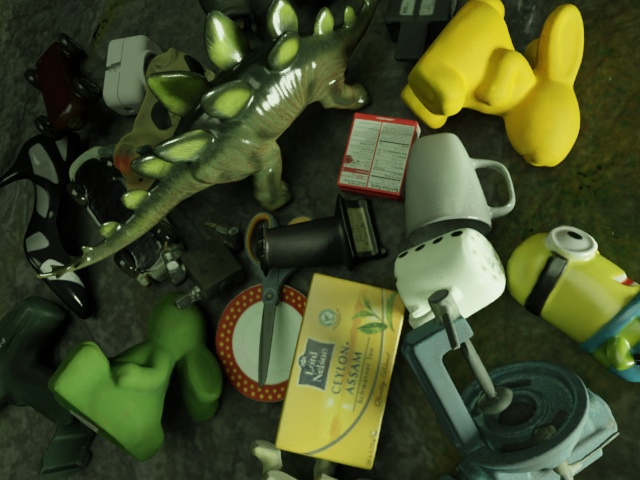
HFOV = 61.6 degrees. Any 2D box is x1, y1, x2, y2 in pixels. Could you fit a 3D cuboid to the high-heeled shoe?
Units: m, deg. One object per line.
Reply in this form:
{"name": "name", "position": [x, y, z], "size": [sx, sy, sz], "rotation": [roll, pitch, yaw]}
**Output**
{"name": "high-heeled shoe", "position": [-0.329, -0.028, 0.714], "size": [0.145, 0.086, 0.248], "rotation": [-36, 87, -23]}

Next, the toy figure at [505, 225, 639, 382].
{"name": "toy figure", "position": [0.249, 0.063, 0.477], "size": [0.089, 0.082, 0.180], "rotation": [-43, 72, 5]}

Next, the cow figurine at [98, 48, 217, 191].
{"name": "cow figurine", "position": [-0.184, -0.133, 0.638], "size": [0.086, 0.127, 0.195], "rotation": [5, 78, 23]}

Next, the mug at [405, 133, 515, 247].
{"name": "mug", "position": [0.134, -0.056, 0.541], "size": [0.110, 0.080, 0.107], "rotation": [-14, 66, 20]}

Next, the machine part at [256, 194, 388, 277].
{"name": "machine part", "position": [-0.001, -0.002, 0.579], "size": [0.139, 0.039, 0.084], "rotation": [-13, 80, -12]}

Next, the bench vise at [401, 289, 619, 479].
{"name": "bench vise", "position": [0.130, 0.156, 0.454], "size": [0.224, 0.129, 0.240], "rotation": [-28, 105, 4]}

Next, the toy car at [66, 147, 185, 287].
{"name": "toy car", "position": [-0.244, -0.032, 0.673], "size": [0.073, 0.056, 0.202], "rotation": [-40, 76, 2]}

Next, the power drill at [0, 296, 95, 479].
{"name": "power drill", "position": [-0.364, 0.202, 0.664], "size": [0.208, 0.086, 0.232], "rotation": [29, 86, 29]}

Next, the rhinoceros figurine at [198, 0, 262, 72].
{"name": "rhinoceros figurine", "position": [-0.116, -0.280, 0.659], "size": [0.073, 0.112, 0.190], "rotation": [-15, 58, -14]}

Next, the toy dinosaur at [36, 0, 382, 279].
{"name": "toy dinosaur", "position": [-0.091, -0.119, 0.566], "size": [0.105, 0.198, 0.471], "rotation": [41, 91, 28]}

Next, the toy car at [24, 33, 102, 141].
{"name": "toy car", "position": [-0.353, -0.212, 0.739], "size": [0.089, 0.053, 0.202], "rotation": [-45, 49, 10]}

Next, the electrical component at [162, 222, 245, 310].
{"name": "electrical component", "position": [-0.131, 0.024, 0.612], "size": [0.102, 0.045, 0.078], "rotation": [-26, 53, -17]}

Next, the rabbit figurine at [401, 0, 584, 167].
{"name": "rabbit figurine", "position": [0.188, -0.152, 0.539], "size": [0.173, 0.122, 0.162], "rotation": [42, 84, 6]}

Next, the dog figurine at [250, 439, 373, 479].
{"name": "dog figurine", "position": [-0.023, 0.301, 0.480], "size": [0.121, 0.172, 0.190], "rotation": [17, 84, -15]}

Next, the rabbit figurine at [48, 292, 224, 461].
{"name": "rabbit figurine", "position": [-0.177, 0.134, 0.582], "size": [0.159, 0.121, 0.170], "rotation": [33, 58, 6]}

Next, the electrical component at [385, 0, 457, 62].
{"name": "electrical component", "position": [0.114, -0.248, 0.603], "size": [0.075, 0.047, 0.119], "rotation": [5, 81, 20]}

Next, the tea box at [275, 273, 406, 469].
{"name": "tea box", "position": [0.020, 0.125, 0.535], "size": [0.098, 0.068, 0.169], "rotation": [11, 84, 0]}
